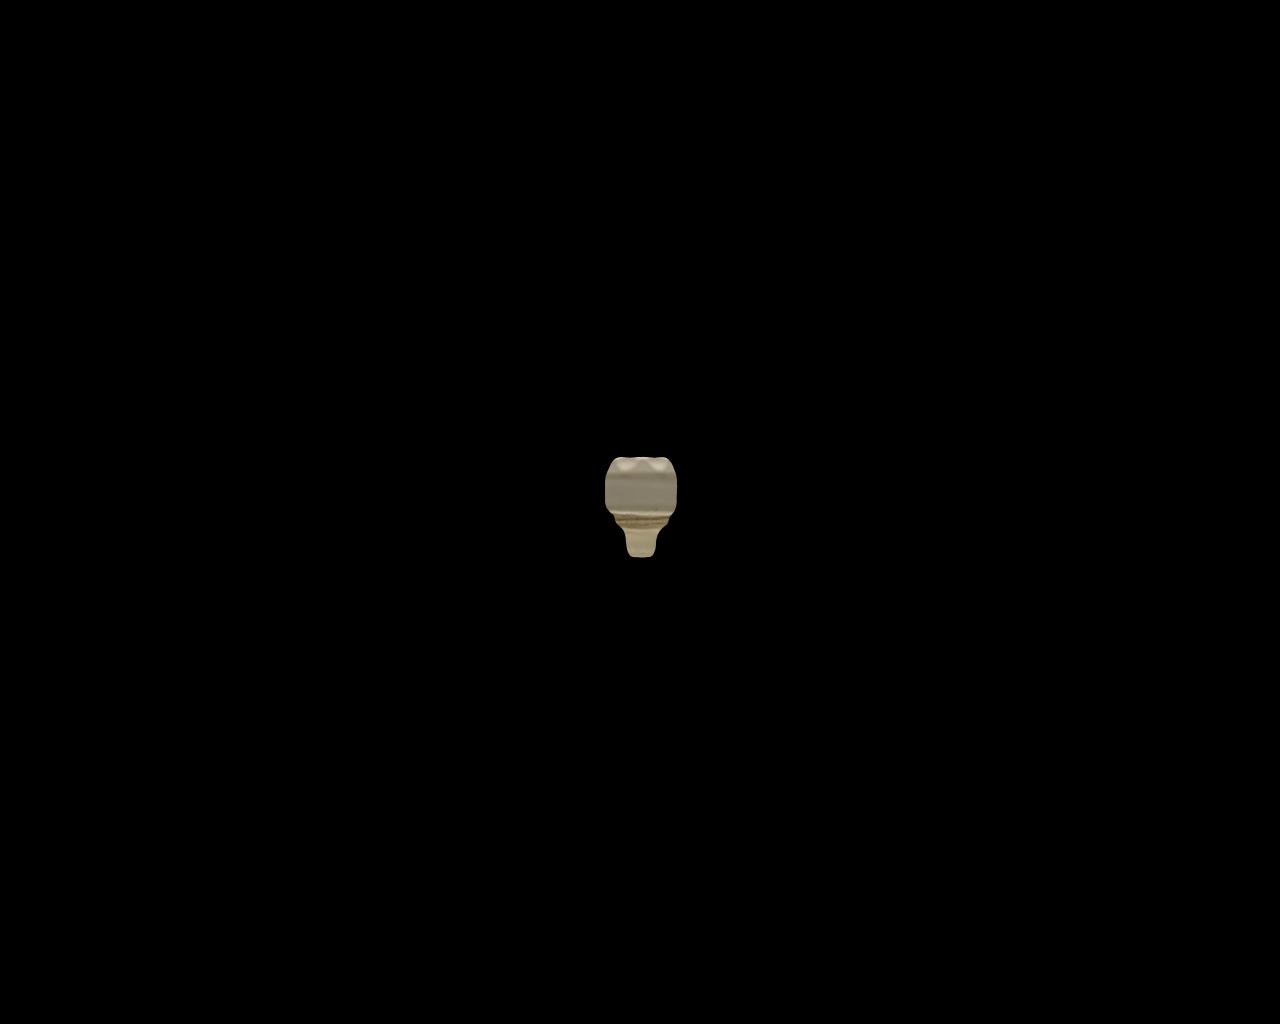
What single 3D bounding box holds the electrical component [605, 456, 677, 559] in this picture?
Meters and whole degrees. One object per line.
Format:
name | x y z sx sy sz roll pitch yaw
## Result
electrical component | 0.001 -0.003 0.650 0.043 0.062 0.043 0 0 0
